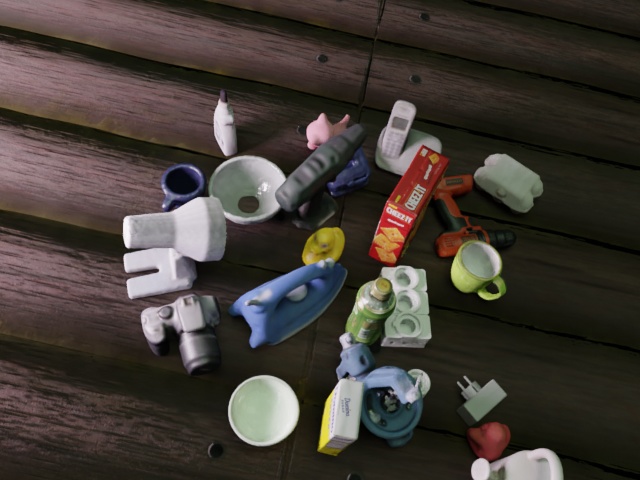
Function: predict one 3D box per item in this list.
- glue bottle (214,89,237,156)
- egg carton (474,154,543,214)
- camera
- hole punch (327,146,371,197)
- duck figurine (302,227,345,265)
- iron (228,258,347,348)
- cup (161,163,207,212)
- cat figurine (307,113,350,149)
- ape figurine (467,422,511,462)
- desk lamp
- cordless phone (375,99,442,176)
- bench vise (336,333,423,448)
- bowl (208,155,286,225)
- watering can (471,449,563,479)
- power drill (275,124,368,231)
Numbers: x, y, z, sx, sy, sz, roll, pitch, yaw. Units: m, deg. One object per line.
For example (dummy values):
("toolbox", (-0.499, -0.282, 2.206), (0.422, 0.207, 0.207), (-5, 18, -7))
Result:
("glue bottle", (-0.208, -0.265, 1.259), (0.037, 0.173, 0.078), (-20, 65, -17))
("egg carton", (0.435, -0.130, 1.326), (0.150, 0.069, 0.107), (36, 63, 13))
("camera", (-0.244, 0.177, 1.050), (0.143, 0.101, 0.136), (-15, 64, -15))
("hole punch", (0.057, -0.165, 1.284), (0.109, 0.091, 0.101), (-23, 66, -18))
("duck figurine", (0.011, 0.004, 1.187), (0.077, 0.086, 0.105), (41, 64, 15))
("iron", (-0.044, 0.092, 1.099), (0.259, 0.141, 0.118), (-30, 69, -21))
("cup", (-0.287, -0.089, 1.196), (0.091, 0.095, 0.118), (25, 61, 7))
("cat figurine", (0.018, -0.246, 1.309), (0.128, 0.118, 0.067), (-30, 68, -21))
("ape figurine", (0.308, 0.353, 1.027), (0.078, 0.092, 0.076), (14, 60, 1))
("desk lamp", (-0.275, 0.013, 1.072), (0.203, 0.213, 0.118), (-11, 63, -13))
("cordless phone", (0.208, -0.227, 1.284), (0.147, 0.185, 0.094), (14, 60, 1))
("bench vise", (0.095, 0.250, 0.984), (0.207, 0.220, 0.122), (38, 63, 14))
("bowl", (-0.152, -0.095, 1.228), (0.167, 0.075, 0.167), (3, 61, -5))
("watering can", (0.339, 0.403, 0.945), (0.173, 0.194, 0.101), (-7, 62, -11))
("power drill", (0.001, -0.118, 1.184), (0.075, 0.208, 0.230), (41, 64, 16))
